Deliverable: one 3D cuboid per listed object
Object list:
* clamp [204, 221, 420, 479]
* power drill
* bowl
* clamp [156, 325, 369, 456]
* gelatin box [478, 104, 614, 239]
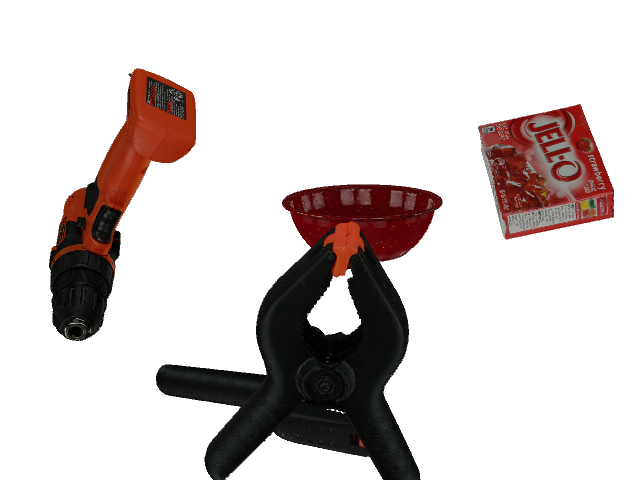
[{"bbox_3d":[-0.007,0.072,0.568,0.120,0.171,0.039,-3,25,-1],"label":"clamp"},{"bbox_3d":[-0.166,-0.032,0.867,0.057,0.188,0.184,23,29,-24],"label":"power drill"},{"bbox_3d":[0.042,-0.015,1.075,0.162,0.055,0.162,-1,14,0],"label":"bowl"},{"bbox_3d":[-0.011,0.119,0.864,0.164,0.036,0.210,-17,22,-39],"label":"clamp"},{"bbox_3d":[0.150,-0.048,0.717,0.073,0.089,0.030,-11,-42,7],"label":"gelatin box"}]
